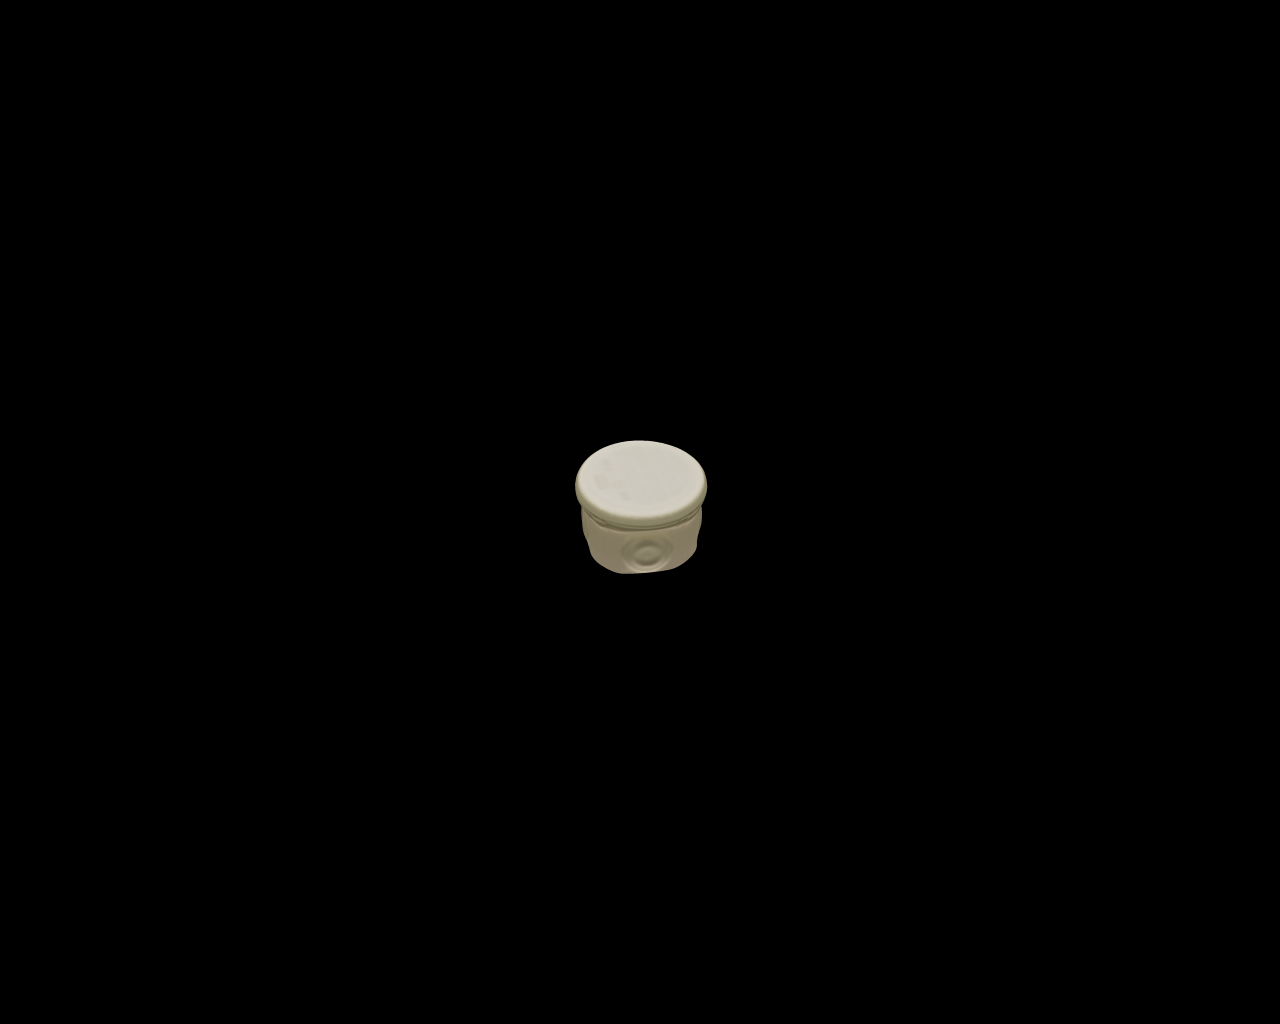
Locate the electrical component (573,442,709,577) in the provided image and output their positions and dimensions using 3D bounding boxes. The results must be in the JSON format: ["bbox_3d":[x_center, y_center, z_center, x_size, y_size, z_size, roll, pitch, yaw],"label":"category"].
[{"bbox_3d":[0.001,-0.003,0.650,0.080,0.050,0.080,0,39,0],"label":"electrical component"}]
